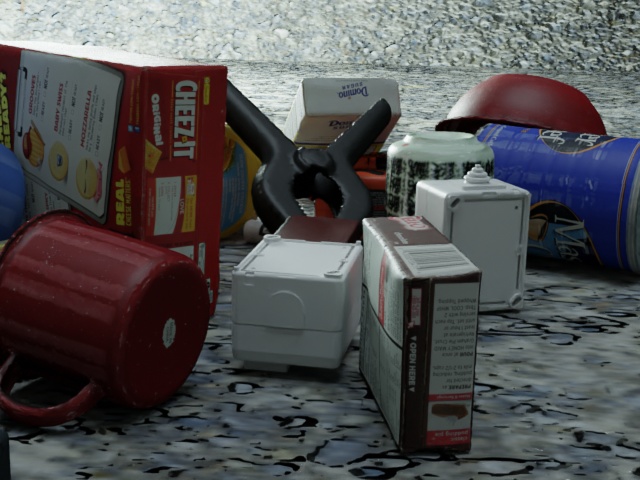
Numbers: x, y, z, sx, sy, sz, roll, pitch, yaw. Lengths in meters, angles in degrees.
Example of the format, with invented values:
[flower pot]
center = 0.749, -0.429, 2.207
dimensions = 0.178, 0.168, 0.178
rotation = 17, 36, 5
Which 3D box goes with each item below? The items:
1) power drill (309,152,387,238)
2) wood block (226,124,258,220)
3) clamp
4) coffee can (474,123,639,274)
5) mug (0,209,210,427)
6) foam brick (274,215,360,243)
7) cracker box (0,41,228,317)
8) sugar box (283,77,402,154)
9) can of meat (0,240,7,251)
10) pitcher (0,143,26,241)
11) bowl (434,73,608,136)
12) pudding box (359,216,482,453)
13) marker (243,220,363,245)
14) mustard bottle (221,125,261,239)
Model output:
[power drill]
center = 0.070, -0.042, 0.956
dimensions = 0.184, 0.057, 0.187
rotation = -1, 11, 5
[wood block]
center = -0.133, -0.079, 1.007
dimensions = 0.090, 0.091, 0.206
rotation = -5, 16, -21
[clamp]
center = -0.019, -0.057, 0.826
dimensions = 0.164, 0.036, 0.210
rotation = 12, 44, -11
[coffee can]
center = 0.192, -0.034, 0.835
dimensions = 0.140, 0.103, 0.102
rotation = 10, 16, 30
[mug]
center = -0.116, 0.046, 0.540
dimensions = 0.082, 0.093, 0.117
rotation = 14, 49, 26
[foam brick]
center = -0.004, 0.018, 0.709
dimensions = 0.051, 0.053, 0.078
rotation = 4, 15, 9
[cracker box]
center = -0.153, -0.046, 0.721
dimensions = 0.071, 0.164, 0.214
rotation = -8, 17, -42
[sugar box]
center = 0.013, -0.104, 1.046
dimensions = 0.093, 0.048, 0.176
rotation = -1, -20, -12
[can of meat]
center = -0.178, 0.034, 0.621
dimensions = 0.102, 0.057, 0.083
rotation = 10, 14, 30
[pitcher]
center = -0.298, -0.040, 0.635
dimensions = 0.145, 0.149, 0.242
rotation = -21, -28, 33
[bowl]
center = 0.186, -0.105, 0.942
dimensions = 0.162, 0.055, 0.162
rotation = 14, -7, 1
[pudding box]
center = 0.047, 0.043, 0.537
dimensions = 0.039, 0.090, 0.113
rotation = -1, 15, -7
[marker]
center = -0.006, 0.001, 0.847
dimensions = 0.121, 0.020, 0.020
rotation = 9, 16, 27
[mustard bottle]
center = -0.102, -0.046, 0.863
dimensions = 0.191, 0.096, 0.058
rotation = -10, 17, -40
